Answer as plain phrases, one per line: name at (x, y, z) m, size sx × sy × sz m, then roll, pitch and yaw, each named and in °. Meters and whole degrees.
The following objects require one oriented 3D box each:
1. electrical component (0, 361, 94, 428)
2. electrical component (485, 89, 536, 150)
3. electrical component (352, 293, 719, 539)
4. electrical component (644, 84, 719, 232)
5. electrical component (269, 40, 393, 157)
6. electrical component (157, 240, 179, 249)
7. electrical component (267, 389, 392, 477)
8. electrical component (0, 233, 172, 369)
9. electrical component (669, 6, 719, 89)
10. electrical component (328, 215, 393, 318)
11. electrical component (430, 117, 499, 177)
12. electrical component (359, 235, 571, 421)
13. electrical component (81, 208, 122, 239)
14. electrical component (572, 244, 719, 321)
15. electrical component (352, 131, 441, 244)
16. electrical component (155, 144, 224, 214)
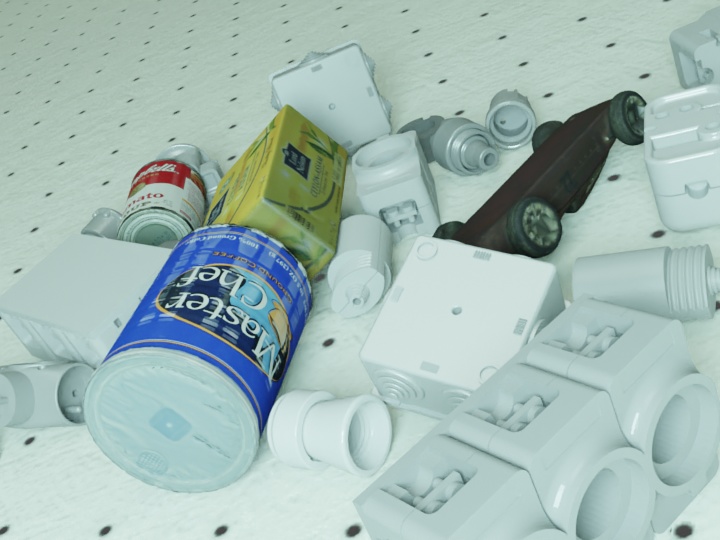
electrical component at (-0.233, 0.087, 0.738) m, size 0.077 × 0.044 × 0.079 m, roll -5°, pitch -2°, yaw 32°
electrical component at (0.121, -0.123, 0.868) m, size 0.040 × 0.040 × 0.046 m, roll -16°, pitch 23°, yaw 14°
electrical component at (0.084, 0.092, 0.458) m, size 0.150 × 0.089 × 0.062 m, roll -38°, pitch 31°, yaw -25°
electrical component at (0.212, -0.068, 0.677) m, size 0.054 × 0.059 × 0.095 m, roll -11°, pitch 30°, yaw 22°
electrical component at (-0.026, -0.148, 0.962) m, size 0.100 × 0.099 × 0.048 m, roll -22°, pitch 15°, yaw 3°
electrical component at (-0.131, -0.002, 0.840) m, size 0.055 × 0.045 × 0.045 m, roll -3°, pitch 34°, yaw 34°
electrical component at (-0.017, 0.089, 0.591) m, size 0.055 × 0.045 × 0.045 m, roll -1°, pitch 35°, yaw 37°
electrical component at (-0.193, 0.030, 0.806) m, size 0.150 × 0.061 × 0.089 m, roll 9°, pitch 47°, yaw 46°
electrical component at (0.286, -0.168, 0.808) m, size 0.089 × 0.050 × 0.055 m, roll -22°, pitch 28°, yaw 3°
electrical component at (0.000, 0.000, 0.737) m, size 0.043 × 0.043 × 0.081 m, roll -17°, pitch 28°, yaw 13°
electrical component at (0.085, -0.093, 0.837) m, size 0.043 × 0.043 × 0.062 m, roll -30°, pitch 30°, yaw -13°
electrical component at (0.057, 0.034, 0.580) m, size 0.100 × 0.048 × 0.099 m, roll 14°, pitch 62°, yaw 27°
electrical component at (-0.230, -0.021, 0.953) m, size 0.048 × 0.048 × 0.062 m, roll 3°, pitch 45°, yaw 41°
electrical component at (0.163, 0.009, 0.595) m, size 0.081 × 0.043 × 0.043 m, roll -8°, pitch 31°, yaw 27°
electrical component at (0.027, -0.066, 0.819) m, size 0.050 × 0.055 × 0.089 m, roll -18°, pitch 28°, yaw 10°
electrical component at (-0.164, -0.082, 0.995) m, size 0.078 × 0.058 × 0.057 m, roll -20°, pitch 30°, yaw 6°
